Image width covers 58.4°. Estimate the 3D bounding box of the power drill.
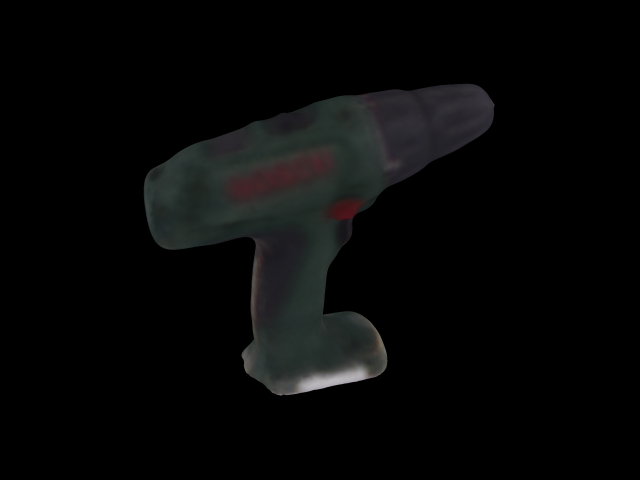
[{"bbox_3d":[0.004,0.001,0.400,0.230,0.208,0.075,-8,32,-14],"label":"power drill"}]
